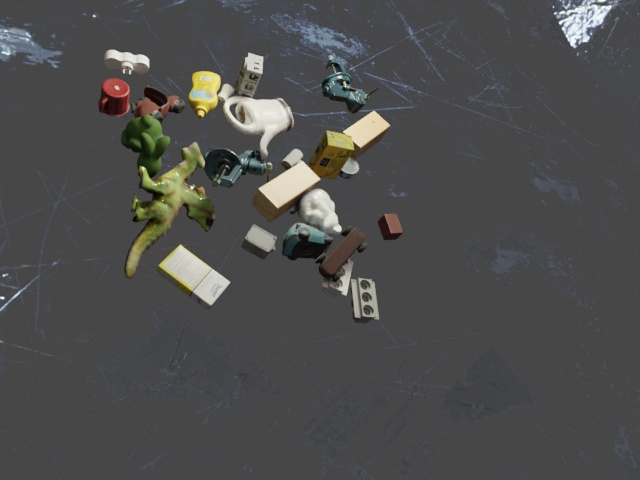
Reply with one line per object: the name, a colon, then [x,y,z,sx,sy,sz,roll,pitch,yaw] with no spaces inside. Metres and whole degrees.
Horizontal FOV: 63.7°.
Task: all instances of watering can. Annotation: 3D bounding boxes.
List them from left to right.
watering can: [-0.187,-0.390,1.742,0.226,0.101,0.354,-14,50,-31]

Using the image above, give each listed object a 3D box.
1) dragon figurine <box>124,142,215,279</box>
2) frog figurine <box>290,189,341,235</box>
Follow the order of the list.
dragon figurine: [-0.407,-0.085,1.453,0.242,0.121,0.414,11,77,-31]
frog figurine: [0.005,-0.083,1.641,0.161,0.120,0.139,41,31,18]
